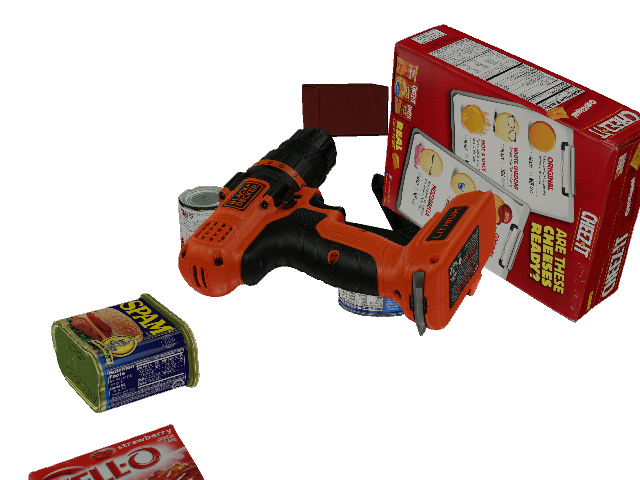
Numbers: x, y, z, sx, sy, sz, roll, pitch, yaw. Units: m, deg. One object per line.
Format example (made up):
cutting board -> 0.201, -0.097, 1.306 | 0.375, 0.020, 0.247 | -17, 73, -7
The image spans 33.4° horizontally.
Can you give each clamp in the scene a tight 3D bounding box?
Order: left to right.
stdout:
clamp -> 0.091, 0.002, 1.257 | 0.210, 0.036, 0.164 | 38, 42, 26

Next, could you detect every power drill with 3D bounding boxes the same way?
power drill -> 0.021, -0.013, 0.734 | 0.188, 0.057, 0.184 | 11, 41, 26

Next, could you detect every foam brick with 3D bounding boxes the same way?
foam brick -> 0.025, -0.134, 1.095 | 0.078, 0.051, 0.053 | -3, 13, -18

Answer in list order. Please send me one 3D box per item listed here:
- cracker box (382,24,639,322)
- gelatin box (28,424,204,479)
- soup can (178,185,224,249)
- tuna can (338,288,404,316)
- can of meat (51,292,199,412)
cracker box -> 0.152, -0.060, 0.863 | 0.072, 0.164, 0.214 | -29, 47, -35
gelatin box -> -0.111, 0.145, 0.596 | 0.089, 0.030, 0.073 | -16, 28, -20
soup can -> -0.139, -0.008, 1.306 | 0.068, 0.102, 0.068 | 0, 26, 0
tuna can -> 0.059, 0.040, 1.002 | 0.086, 0.034, 0.086 | -2, 18, 1
can of meat -> -0.159, 0.090, 0.858 | 0.083, 0.057, 0.102 | -15, 26, -31
